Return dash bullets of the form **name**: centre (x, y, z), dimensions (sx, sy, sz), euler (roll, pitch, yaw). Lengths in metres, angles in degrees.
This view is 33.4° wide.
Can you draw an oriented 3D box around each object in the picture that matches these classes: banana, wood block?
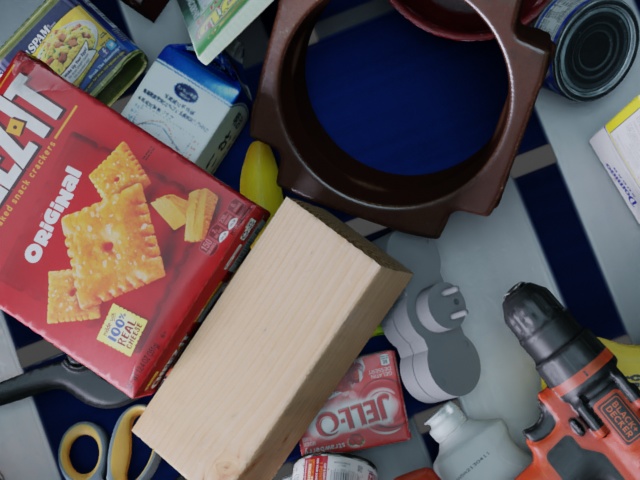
- **banana**: centre (-0.017, 0.014, 0.864), dimensions (0.069, 0.037, 0.198), euler (-35, 87, -24)
- **wood block**: centre (-0.033, 0.081, 0.788), dimensions (0.091, 0.090, 0.206), euler (36, 97, 19)

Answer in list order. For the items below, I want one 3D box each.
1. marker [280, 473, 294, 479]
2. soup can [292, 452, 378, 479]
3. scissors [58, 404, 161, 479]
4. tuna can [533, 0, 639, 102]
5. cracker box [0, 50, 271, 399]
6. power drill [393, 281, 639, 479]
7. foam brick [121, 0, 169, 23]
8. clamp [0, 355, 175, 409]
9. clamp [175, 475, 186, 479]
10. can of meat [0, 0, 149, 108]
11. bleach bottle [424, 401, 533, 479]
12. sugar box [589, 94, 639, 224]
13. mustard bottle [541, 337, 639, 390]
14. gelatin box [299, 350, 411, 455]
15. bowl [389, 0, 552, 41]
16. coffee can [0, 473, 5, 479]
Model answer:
- **marker**: centre (-0.002, 0.245, 0.853), dimensions (0.020, 0.020, 0.121), euler (-27, 85, 2)
- **soup can**: centre (0.008, 0.220, 0.811), dimensions (0.068, 0.068, 0.102), euler (3, 58, 4)
- **scissors**: centre (-0.177, 0.221, 0.830), dimensions (0.096, 0.016, 0.201), euler (4, 60, 18)
- **tuna can**: centre (0.206, -0.152, 0.833), dimensions (0.086, 0.034, 0.086), euler (-13, 121, -23)
- **cracker box**: centre (-0.170, -0.011, 0.777), dimensions (0.214, 0.072, 0.164), euler (33, 89, 6)
- **power drill**: centre (0.145, 0.149, 0.772), dimensions (0.187, 0.057, 0.184), euler (-39, 81, 4)
- **foam brick**: centre (-0.159, -0.227, 0.880), dimensions (0.078, 0.053, 0.051), euler (35, 89, 6)
- **clamp**: centre (-0.202, 0.100, 0.867), dimensions (0.171, 0.039, 0.120), euler (20, 90, 5)
- **clamp**: centre (-0.130, 0.247, 0.836), dimensions (0.210, 0.036, 0.164), euler (-17, 61, 5)
- **can of meat**: centre (-0.205, -0.145, 0.876), dimensions (0.084, 0.057, 0.102), euler (44, 90, 4)
- **bleach bottle**: centre (0.181, 0.222, 0.820), dimensions (0.102, 0.068, 0.251), euler (-42, 82, 1)
- **sugar box**: centre (0.252, -0.059, 0.777), dimensions (0.048, 0.176, 0.093), euler (-31, 85, 3)
- **mustard bottle**: centre (0.270, 0.121, 0.822), dimensions (0.191, 0.058, 0.096), euler (0, 80, 4)
- **gelatin box**: centre (0.023, 0.131, 0.853), dimensions (0.089, 0.030, 0.073), euler (-11, 86, 4)
- **bowl**: centre (0.121, -0.233, 0.859), dimensions (0.162, 0.055, 0.162), euler (0, 86, 4)
- **coffee can**: centre (-0.325, 0.228, 0.836), dimensions (0.140, 0.103, 0.103), euler (-38, 84, 0)
